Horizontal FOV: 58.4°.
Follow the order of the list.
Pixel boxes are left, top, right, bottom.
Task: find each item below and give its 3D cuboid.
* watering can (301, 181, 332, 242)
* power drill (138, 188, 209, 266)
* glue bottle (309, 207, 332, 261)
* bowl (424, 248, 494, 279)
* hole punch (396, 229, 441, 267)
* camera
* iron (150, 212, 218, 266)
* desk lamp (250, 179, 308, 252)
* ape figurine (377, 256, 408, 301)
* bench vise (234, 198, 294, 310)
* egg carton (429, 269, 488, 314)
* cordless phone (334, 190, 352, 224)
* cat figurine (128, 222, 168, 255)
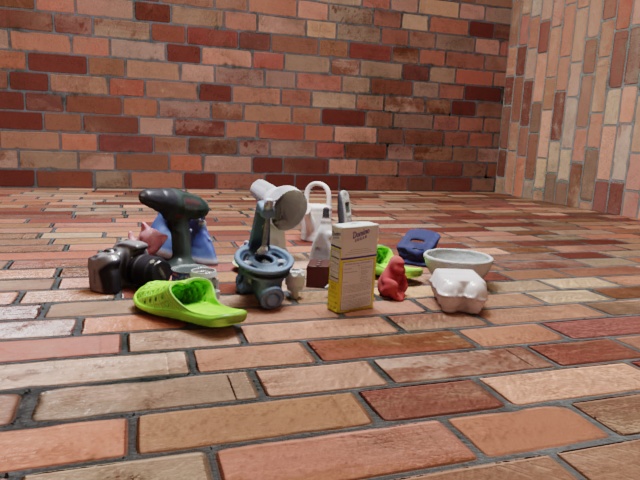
[{"bbox_3d":[-0.010,-0.093,1.871,0.101,0.194,0.173,3,11,2],"label":"watering can"},{"bbox_3d":[-0.353,-0.026,1.392,0.075,0.208,0.230,7,11,22],"label":"power drill"},{"bbox_3d":[0.013,0.005,1.402,0.077,0.173,0.037,9,13,33],"label":"glue bottle"},{"bbox_3d":[0.332,0.071,1.386,0.167,0.075,0.167,2,11,0],"label":"bowl"},{"bbox_3d":[0.277,0.020,1.606,0.108,0.091,0.101,9,12,31],"label":"hole punch"},{"bbox_3d":[-0.400,0.056,1.231,0.136,0.101,0.143,8,12,29],"label":"camera"},{"bbox_3d":[-0.362,-0.020,1.540,0.257,0.141,0.119,10,13,36],"label":"iron"},{"bbox_3d":[-0.135,-0.056,1.585,0.118,0.213,0.202,-7,14,-40],"label":"desk lamp"},{"bbox_3d":[0.164,0.080,1.254,0.078,0.092,0.075,-7,14,-40],"label":"ape figurine"},{"bbox_3d":[-0.136,0.016,1.182,0.122,0.220,0.206,-7,14,-40],"label":"bench vise"},{"bbox_3d":[0.292,0.105,1.209,0.107,0.069,0.150,2,11,0],"label":"egg carton"},{"bbox_3d":[0.089,-0.061,1.742,0.094,0.185,0.148,6,11,19],"label":"cordless phone"},{"bbox_3d":[-0.437,0.010,1.426,0.127,0.118,0.067,10,13,36],"label":"cat figurine"}]
